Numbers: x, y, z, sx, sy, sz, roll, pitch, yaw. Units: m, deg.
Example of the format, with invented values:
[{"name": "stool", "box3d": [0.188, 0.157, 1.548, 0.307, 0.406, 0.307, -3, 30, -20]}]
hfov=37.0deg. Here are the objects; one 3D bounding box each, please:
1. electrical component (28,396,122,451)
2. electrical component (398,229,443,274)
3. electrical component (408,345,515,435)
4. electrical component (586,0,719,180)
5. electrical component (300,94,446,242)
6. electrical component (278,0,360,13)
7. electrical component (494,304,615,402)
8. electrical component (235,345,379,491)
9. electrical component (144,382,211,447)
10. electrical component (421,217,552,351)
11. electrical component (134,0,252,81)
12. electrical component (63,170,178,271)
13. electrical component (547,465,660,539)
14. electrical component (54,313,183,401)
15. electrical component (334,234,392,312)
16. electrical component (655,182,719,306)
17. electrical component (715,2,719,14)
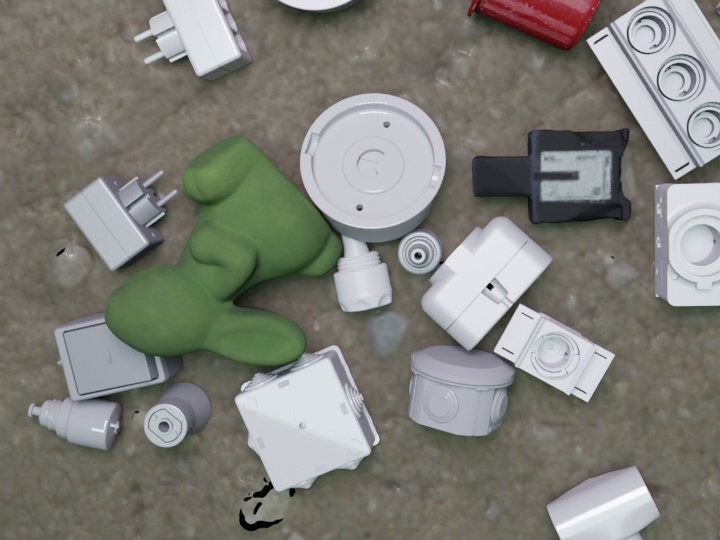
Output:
[{"name": "electrical component", "box3d": [-0.231, 0.122, 0.879, 0.078, 0.040, 0.040, 11, 96, 5]}, {"name": "electrical component", "box3d": [0.046, -0.013, 0.829, 0.035, 0.061, 0.035, 0, 95, 5]}, {"name": "electrical component", "box3d": [0.076, 0.091, 0.829, 0.080, 0.080, 0.051, 8, 101, 4]}, {"name": "electrical component", "box3d": [0.233, -0.140, 0.799, 0.079, 0.063, 0.121, -33, 92, 8]}, {"name": "electrical component", "box3d": [0.011, -0.073, 0.823, 0.108, 0.060, 0.108, -1, 73, 3]}, {"name": "electrical component", "box3d": [-0.030, -0.247, 0.814, 0.108, 0.060, 0.108, 0, 95, 5]}, {"name": "electrical component", "box3d": [0.148, 0.061, 0.826, 0.081, 0.064, 0.042, 29, 98, 2]}, {"name": "electrical component", "box3d": [-0.043, 0.119, 0.857, 0.100, 0.048, 0.099, -24, 93, 7]}, {"name": "electrical component", "box3d": [-0.148, 0.117, 0.858, 0.044, 0.065, 0.044, 0, 95, 5]}, {"name": "electrical component", "box3d": [0.094, 0.007, 0.828, 0.059, 0.054, 0.095, 42, 94, 4]}, {"name": "electrical component", "box3d": [-0.138, -0.186, 0.837, 0.076, 0.047, 0.083, -24, 93, 7]}, {"name": "electrical component", "box3d": [-0.180, -0.048, 0.854, 0.077, 0.047, 0.065, -36, 92, 7]}, {"name": "electrical component", "box3d": [0.199, 0.205, 0.845, 0.077, 0.044, 0.079, -26, 93, 7]}, {"name": "electrical component", "box3d": [-0.200, 0.066, 0.860, 0.096, 0.061, 0.061, -13, 94, 6]}, {"name": "electrical component", "box3d": [0.000, 0.000, 0.844, 0.043, 0.043, 0.062, -11, 93, 6]}, {"name": "electrical component", "box3d": [0.302, -0.021, 0.805, 0.150, 0.061, 0.089, -1, 95, 5]}, {"name": "electrical component", "box3d": [0.326, -0.190, 0.779, 0.113, 0.078, 0.057, 30, 100, 2]}]
